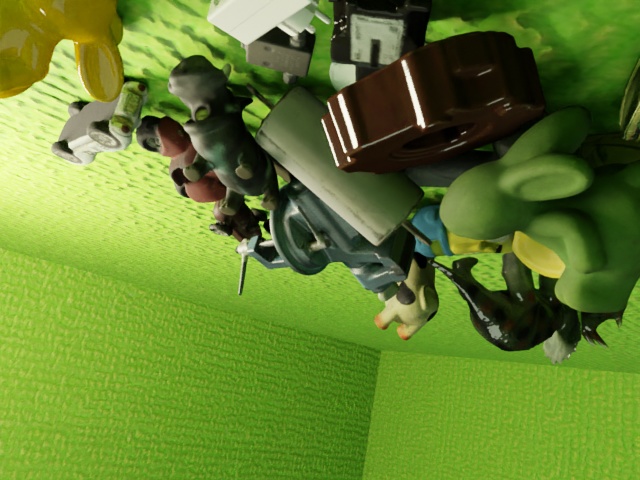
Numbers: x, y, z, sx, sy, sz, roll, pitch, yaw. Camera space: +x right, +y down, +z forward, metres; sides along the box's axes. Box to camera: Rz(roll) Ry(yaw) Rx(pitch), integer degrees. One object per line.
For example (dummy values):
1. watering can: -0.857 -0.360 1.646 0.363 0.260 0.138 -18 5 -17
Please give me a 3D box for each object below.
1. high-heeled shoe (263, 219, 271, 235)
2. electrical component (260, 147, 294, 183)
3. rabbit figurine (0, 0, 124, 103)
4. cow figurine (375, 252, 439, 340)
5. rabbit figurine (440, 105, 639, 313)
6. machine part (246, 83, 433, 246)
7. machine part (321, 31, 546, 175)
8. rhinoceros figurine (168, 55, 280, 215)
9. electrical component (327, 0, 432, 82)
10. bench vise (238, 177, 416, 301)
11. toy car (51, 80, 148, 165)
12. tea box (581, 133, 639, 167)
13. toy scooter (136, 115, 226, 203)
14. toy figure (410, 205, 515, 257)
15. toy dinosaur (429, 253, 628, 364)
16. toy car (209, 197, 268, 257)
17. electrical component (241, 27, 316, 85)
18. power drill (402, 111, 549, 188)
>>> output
1. high-heeled shoe: 0.017 -0.008 0.892 0.145 0.086 0.249 13 176 -34
2. electrical component: -0.043 -0.106 0.682 0.078 0.045 0.102 36 169 18
3. rabbit figurine: -0.229 -0.174 0.435 0.173 0.122 0.162 -19 156 25
4. cow figurine: 0.151 0.050 0.864 0.085 0.195 0.127 34 126 -20
5. rabbit figurine: 0.194 -0.025 0.464 0.170 0.121 0.159 10 142 5
6. machine part: 0.020 -0.075 0.549 0.243 0.079 0.079 40 163 0
7. machine part: 0.093 -0.101 0.442 0.179 0.056 0.179 -14 175 -1
8. rhinoceros figurine: -0.096 -0.107 0.576 0.073 0.112 0.190 -4 147 18
9. electrical component: 0.047 -0.159 0.410 0.075 0.047 0.119 8 165 10
10. bench vise: -0.004 0.007 0.705 0.241 0.129 0.223 -12 143 37
11. toy car: -0.267 -0.138 0.653 0.202 0.073 0.056 -5 155 45
12. tea box: 0.342 -0.049 0.570 0.098 0.068 0.169 -2 161 37
13. toy scooter: -0.143 -0.102 0.706 0.135 0.075 0.183 3 160 14
14. toy figure: 0.200 -0.016 0.770 0.180 0.082 0.089 -8 176 32
15. toy dinosaur: 0.326 0.116 0.876 0.405 0.192 0.131 -1 165 -31
16. toy car: -0.132 -0.030 0.925 0.053 0.089 0.202 11 164 14
17. electrical component: -0.038 -0.170 0.478 0.063 0.021 0.094 12 166 -5
18. power drill: 0.182 -0.064 0.607 0.208 0.086 0.231 7 164 27
